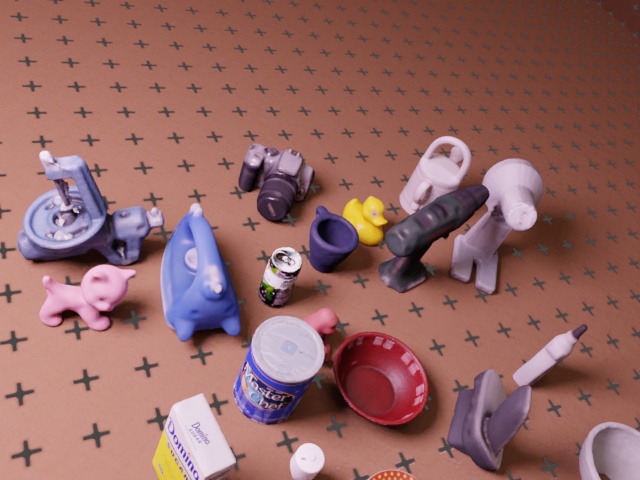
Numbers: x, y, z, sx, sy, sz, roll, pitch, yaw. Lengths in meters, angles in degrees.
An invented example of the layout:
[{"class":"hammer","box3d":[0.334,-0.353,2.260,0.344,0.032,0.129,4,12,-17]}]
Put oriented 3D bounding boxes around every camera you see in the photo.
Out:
[{"class":"camera","box3d":[-0.090,-0.114,1.117,0.143,0.100,0.137,21,46,-5]}]

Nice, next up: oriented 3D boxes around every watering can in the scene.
[{"class":"watering can","box3d":[0.254,-0.144,1.225,0.101,0.194,0.173,23,45,-2]}]

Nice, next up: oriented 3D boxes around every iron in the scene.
[{"class":"iron","box3d":[-0.193,0.027,0.918,0.119,0.141,0.258,-3,52,-25]}]

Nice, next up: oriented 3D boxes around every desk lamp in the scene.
[{"class":"desk lamp","box3d":[0.367,-0.035,1.162,0.118,0.213,0.203,23,45,-2]}]

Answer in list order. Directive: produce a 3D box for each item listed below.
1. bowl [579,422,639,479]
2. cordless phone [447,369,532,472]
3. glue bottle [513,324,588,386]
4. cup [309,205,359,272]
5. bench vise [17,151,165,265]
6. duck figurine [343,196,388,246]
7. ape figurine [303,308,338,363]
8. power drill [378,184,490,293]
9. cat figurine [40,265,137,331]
[{"class":"bowl","box3d":[0.486,0.389,0.931,0.168,0.074,0.167,12,47,-13]},{"class":"cordless phone","box3d":[0.284,0.256,0.886,0.094,0.185,0.148,25,45,0]},{"class":"glue bottle","box3d":[0.409,0.197,1.001,0.078,0.173,0.037,-22,61,-36]},{"class":"cup","box3d":[0.010,0.004,1.058,0.092,0.095,0.117,-8,54,-29]},{"class":"bench vise","box3d":[-0.349,-0.056,0.872,0.208,0.219,0.121,-18,59,-34]},{"class":"duck figurine","box3d":[0.097,-0.052,1.151,0.078,0.086,0.104,-18,59,-34]},{"class":"ape figurine","box3d":[0.001,0.146,0.930,0.076,0.092,0.078,33,46,7]},{"class":"power drill","box3d":[0.197,-0.002,1.063,0.230,0.208,0.075,-24,62,-37]},{"class":"cat figurine","box3d":[-0.337,0.073,0.833,0.128,0.117,0.067,7,48,-17]}]
